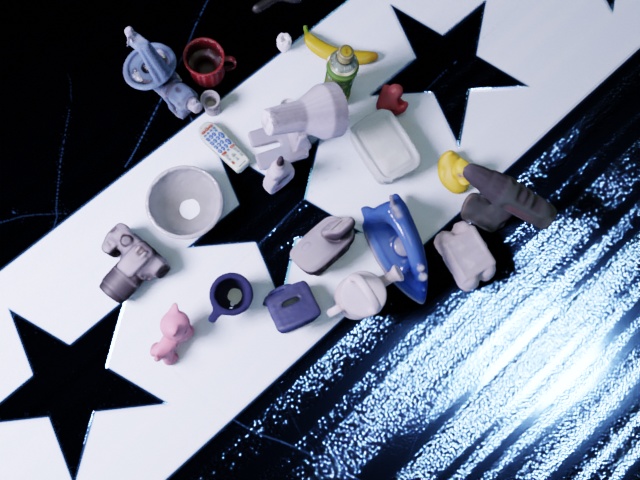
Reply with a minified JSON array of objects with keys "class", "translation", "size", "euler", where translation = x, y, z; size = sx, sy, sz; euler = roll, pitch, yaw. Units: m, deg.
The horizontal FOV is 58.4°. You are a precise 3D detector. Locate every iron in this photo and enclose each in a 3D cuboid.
[{"class":"iron","translation":[0.190,0.019,1.266],"size":[0.119,0.141,0.258],"euler":[-24,84,-9]}]

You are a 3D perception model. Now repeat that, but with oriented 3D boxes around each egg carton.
[{"class":"egg carton","translation":[0.333,0.036,1.314],"size":[0.107,0.069,0.150],"euler":[-30,85,-9]}]

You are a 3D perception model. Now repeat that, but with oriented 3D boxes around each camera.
[{"class":"camera","translation":[-0.417,0.055,1.223],"size":[0.143,0.100,0.137],"euler":[40,79,2]}]

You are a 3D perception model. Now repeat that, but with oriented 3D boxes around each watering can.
[{"class":"watering can","translation":[0.095,0.110,1.215],"size":[0.101,0.194,0.173],"euler":[38,79,2]}]

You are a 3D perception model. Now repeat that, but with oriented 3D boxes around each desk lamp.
[{"class":"desk lamp","translation":[-0.050,-0.247,1.250],"size":[0.203,0.213,0.118],"euler":[-19,83,-8]}]

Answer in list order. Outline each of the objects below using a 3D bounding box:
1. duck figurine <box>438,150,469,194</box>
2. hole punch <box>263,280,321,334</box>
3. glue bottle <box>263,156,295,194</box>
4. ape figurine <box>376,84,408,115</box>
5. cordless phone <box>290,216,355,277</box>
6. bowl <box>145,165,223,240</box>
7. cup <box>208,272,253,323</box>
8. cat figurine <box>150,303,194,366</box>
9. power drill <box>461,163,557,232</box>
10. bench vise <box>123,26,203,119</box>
[{"class":"duck figurine","translation":[0.322,-0.166,1.337],"size":[0.077,0.086,0.104],"euler":[-19,83,-8]},{"class":"hole punch","translation":[-0.063,0.145,1.247],"size":[0.109,0.091,0.101],"euler":[-24,84,-9]},{"class":"glue bottle","translation":[-0.089,-0.151,1.251],"size":[0.078,0.173,0.037],"euler":[-44,87,-10]},{"class":"ape figurine","translation":[0.171,-0.336,1.348],"size":[0.076,0.092,0.078],"euler":[-26,84,-9]},{"class":"cordless phone","translation":[0.011,0.004,1.229],"size":[0.094,0.185,0.148],"euler":[44,80,3]},{"class":"bowl","translation":[-0.296,-0.077,1.269],"size":[0.167,0.074,0.167],"euler":[1,81,-5]},{"class":"cup","translation":[-0.196,0.131,1.235],"size":[0.091,0.095,0.118],"euler":[35,79,1]},{"class":"cat figurine","translation":[-0.312,0.199,1.201],"size":[0.067,0.117,0.128],"euler":[28,79,0]},{"class":"power drill","translation":[0.391,-0.084,1.269],"size":[0.229,0.208,0.076],"euler":[24,79,-1]},{"class":"bench vise","translation":[-0.338,-0.370,1.240],"size":[0.207,0.219,0.121],"euler":[23,79,-1]}]
